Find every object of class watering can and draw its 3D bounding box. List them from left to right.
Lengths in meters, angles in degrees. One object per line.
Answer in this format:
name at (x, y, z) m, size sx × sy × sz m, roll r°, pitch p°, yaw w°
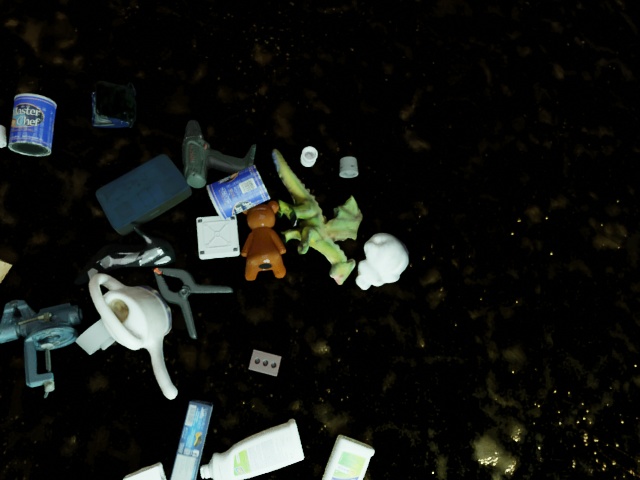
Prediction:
watering can at (-0.430, 0.221, 1.256) m, size 0.104 × 0.224 × 0.349 m, roll -38°, pitch 85°, yaw 5°

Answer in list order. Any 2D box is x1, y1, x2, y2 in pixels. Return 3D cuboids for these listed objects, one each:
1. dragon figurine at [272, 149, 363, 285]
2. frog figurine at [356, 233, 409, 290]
dragon figurine at (0.004, -0.074, 1.473) m, size 0.243 × 0.121 × 0.414 m, roll -4°, pitch 78°, yaw -27°
frog figurine at (0.164, 0.062, 1.436) m, size 0.161 × 0.122 × 0.136 m, roll -35°, pitch 103°, yaw -26°
